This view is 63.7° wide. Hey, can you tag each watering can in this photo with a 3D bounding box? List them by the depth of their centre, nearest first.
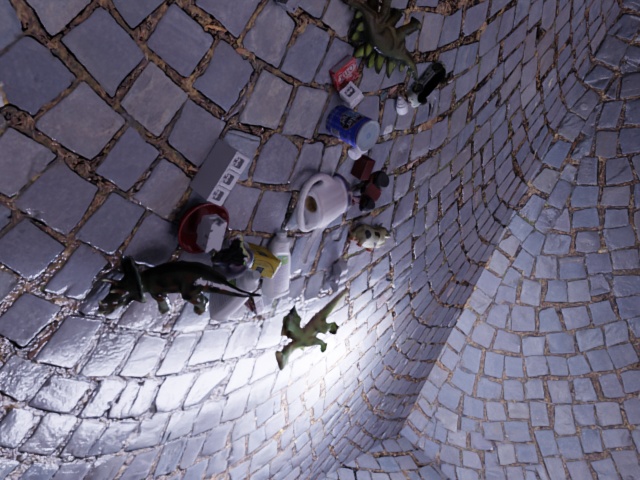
[{"bbox_3d":[0.005,-0.088,1.755,0.227,0.105,0.339,-29,137,-34],"label":"watering can"}]

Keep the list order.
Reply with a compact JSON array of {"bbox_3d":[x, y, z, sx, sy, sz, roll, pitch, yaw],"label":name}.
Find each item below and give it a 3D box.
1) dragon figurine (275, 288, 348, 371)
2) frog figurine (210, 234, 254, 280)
[{"bbox_3d":[-0.050,0.335,2.058,0.239,0.123,0.413,36,80,-47],"label":"dragon figurine"},{"bbox_3d":[-0.264,0.057,1.496,0.139,0.122,0.157,-64,-168,-21],"label":"frog figurine"}]
